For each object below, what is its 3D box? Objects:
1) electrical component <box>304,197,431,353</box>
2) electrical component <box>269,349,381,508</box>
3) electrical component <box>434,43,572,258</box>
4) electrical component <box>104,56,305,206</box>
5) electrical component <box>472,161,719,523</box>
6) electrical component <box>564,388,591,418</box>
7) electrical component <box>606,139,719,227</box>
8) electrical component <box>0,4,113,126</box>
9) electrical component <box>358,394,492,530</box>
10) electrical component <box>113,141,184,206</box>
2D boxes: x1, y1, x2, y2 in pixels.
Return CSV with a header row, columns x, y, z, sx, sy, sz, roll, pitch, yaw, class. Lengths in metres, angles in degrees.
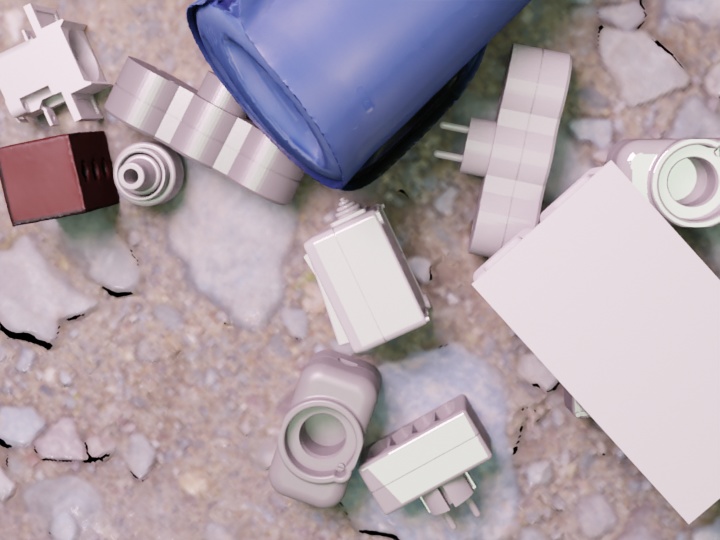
x,y,z,sx,sy,sz,roll,pitch,yaw,class
0.000,0.000,0.711,0.061,0.061,0.096,-25,95,7,electrical component
-0.024,0.108,0.729,0.054,0.059,0.095,19,99,2,electrical component
0.086,-0.078,0.698,0.074,0.052,0.138,12,98,3,electrical component
-0.092,-0.107,0.709,0.138,0.052,0.073,28,99,0,electrical component
0.167,0.040,0.641,0.105,0.060,0.186,-42,90,5,electrical component
0.166,0.046,0.707,0.062,0.061,0.096,-2,90,4,electrical component
0.209,-0.057,0.687,0.095,0.059,0.053,0,98,5,electrical component
-0.209,-0.133,0.721,0.064,0.042,0.081,-22,95,9,electrical component
0.054,0.141,0.733,0.083,0.047,0.075,-30,94,8,electrical component
-0.143,-0.064,0.714,0.043,0.062,0.043,1,98,5,electrical component
